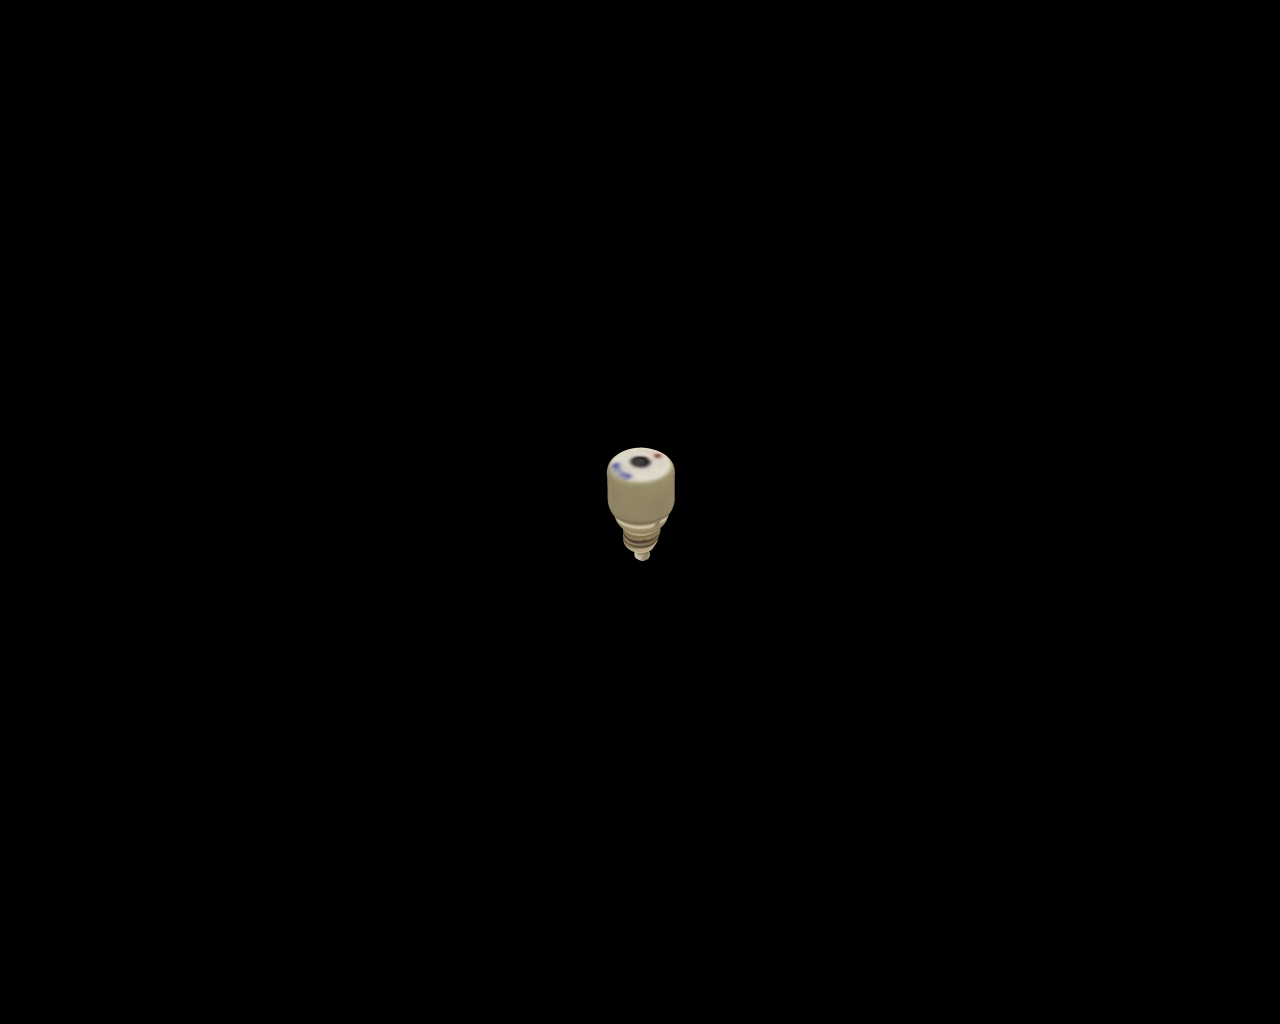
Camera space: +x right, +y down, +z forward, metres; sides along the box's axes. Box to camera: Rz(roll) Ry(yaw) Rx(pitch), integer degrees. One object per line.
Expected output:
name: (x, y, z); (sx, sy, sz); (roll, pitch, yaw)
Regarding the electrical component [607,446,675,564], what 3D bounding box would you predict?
electrical component: (0.001, -0.003, 0.650); (0.040, 0.078, 0.040); (0, 37, 0)
